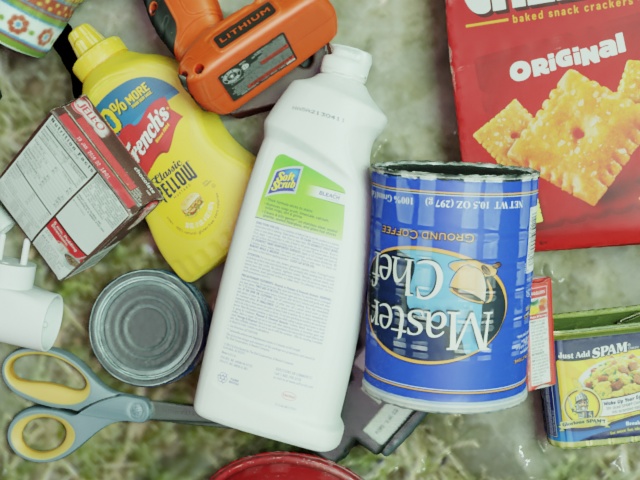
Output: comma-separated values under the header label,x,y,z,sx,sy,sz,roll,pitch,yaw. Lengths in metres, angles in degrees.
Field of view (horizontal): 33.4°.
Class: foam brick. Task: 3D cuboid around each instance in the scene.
label,x,y,z,sx,sy,sz,roll,pitch,yaw
foam brick,-0.029,-0.119,0.741,0.078,0.051,0.053,-13,93,7

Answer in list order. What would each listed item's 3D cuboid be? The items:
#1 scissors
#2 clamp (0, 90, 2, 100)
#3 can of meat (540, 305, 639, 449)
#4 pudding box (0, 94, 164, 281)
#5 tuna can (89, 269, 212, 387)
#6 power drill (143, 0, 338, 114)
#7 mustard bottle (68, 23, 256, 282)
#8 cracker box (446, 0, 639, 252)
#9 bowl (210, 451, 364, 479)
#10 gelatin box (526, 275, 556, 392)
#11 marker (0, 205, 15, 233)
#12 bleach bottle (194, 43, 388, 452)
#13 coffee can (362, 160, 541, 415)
label,x,y,z,sx,sy,sz,roll,pitch,yaw
scissors,-0.148,0.141,0.795,0.202,0.016,0.096,22,97,4
clamp,-0.265,-0.115,0.743,0.036,0.165,0.210,-16,59,-28
can of meat,0.200,0.093,0.734,0.102,0.057,0.084,-7,96,7
pudding box,-0.171,-0.034,0.744,0.114,0.039,0.090,-37,90,41
tuna can,-0.122,0.063,0.770,0.086,0.034,0.086,0,86,3
power drill,-0.068,-0.189,0.708,0.184,0.057,0.188,-37,64,2
mustard bottle,-0.113,-0.072,0.750,0.096,0.058,0.191,-37,90,21
cracker box,0.172,-0.102,0.692,0.164,0.072,0.214,-4,96,24
bowl,-0.020,0.229,0.744,0.162,0.055,0.162,5,116,11
gelatin box,0.117,0.059,0.727,0.030,0.089,0.073,-8,98,-35
marker,-0.271,-0.053,0.789,0.020,0.020,0.121,-41,90,8
bleach bottle,-0.005,0.001,0.690,0.102,0.068,0.251,15,92,4
coffee can,0.080,0.025,0.657,0.103,0.102,0.140,3,99,6
